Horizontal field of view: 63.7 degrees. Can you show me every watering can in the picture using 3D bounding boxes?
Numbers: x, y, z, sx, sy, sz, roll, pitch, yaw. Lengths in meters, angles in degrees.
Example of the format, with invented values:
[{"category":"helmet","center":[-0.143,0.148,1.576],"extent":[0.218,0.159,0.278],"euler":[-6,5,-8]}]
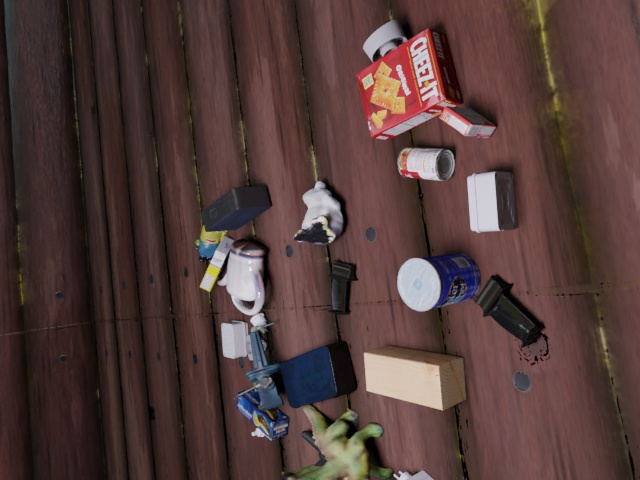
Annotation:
[{"category":"watering can","center":[-0.255,0.103,1.633],"extent":[0.350,0.104,0.223],"euler":[23,108,56]}]

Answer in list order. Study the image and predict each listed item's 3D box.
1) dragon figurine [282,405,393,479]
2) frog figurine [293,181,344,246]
[{"category":"dragon figurine","center":[0.017,0.517,1.234],"extent":[0.411,0.244,0.121],"euler":[8,104,47]},{"category":"frog figurine","center":[0.004,-0.068,1.351],"extent":[0.163,0.122,0.134],"euler":[-80,16,-45]}]
